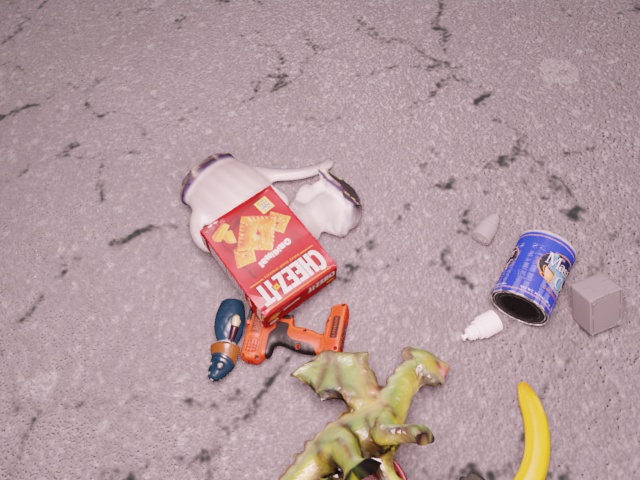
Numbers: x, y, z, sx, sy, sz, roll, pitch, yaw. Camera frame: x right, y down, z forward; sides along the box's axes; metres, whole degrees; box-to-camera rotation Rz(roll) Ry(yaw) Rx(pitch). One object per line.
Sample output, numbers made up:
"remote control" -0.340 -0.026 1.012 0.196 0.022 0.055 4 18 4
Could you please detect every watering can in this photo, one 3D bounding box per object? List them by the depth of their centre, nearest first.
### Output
"watering can" -0.151 -0.112 1.112 0.226 0.101 0.353 36 62 21

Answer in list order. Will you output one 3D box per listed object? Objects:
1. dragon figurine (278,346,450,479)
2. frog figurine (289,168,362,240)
"dragon figurine" 0.026 0.280 0.796 0.411 0.119 0.248 -19 36 -7
"frog figurine" 0.003 -0.053 1.060 0.137 0.124 0.158 41 107 0
